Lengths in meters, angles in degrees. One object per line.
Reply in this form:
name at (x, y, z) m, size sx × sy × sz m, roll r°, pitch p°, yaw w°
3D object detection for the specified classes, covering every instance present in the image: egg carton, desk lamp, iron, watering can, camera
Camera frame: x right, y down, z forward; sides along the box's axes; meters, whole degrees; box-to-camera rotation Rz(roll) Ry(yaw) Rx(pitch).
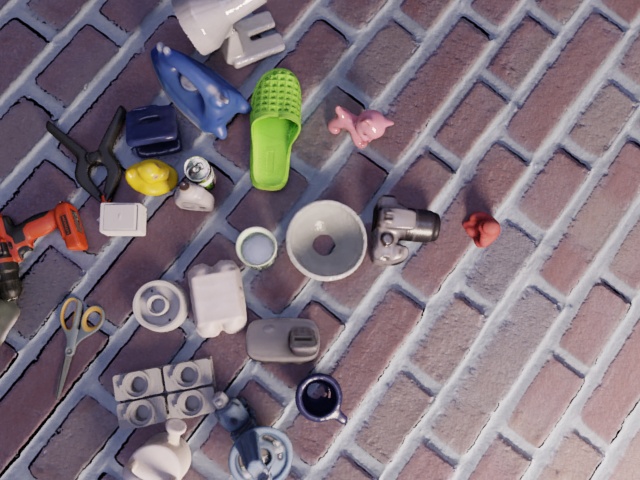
egg carton at (-0.206, 0.118, 1.157) m, size 0.107 × 0.069 × 0.150 m, roll -11°, pitch 83°, yaw -5°
desk lamp at (-0.182, -0.445, 1.163) m, size 0.203 × 0.213 × 0.118 m, roll -24°, pitch 84°, yaw -7°
iron at (-0.268, -0.334, 1.178) m, size 0.258 × 0.141 × 0.119 m, roll 41°, pitch 81°, yaw 2°
watering can at (-0.300, 0.413, 1.047) m, size 0.101 × 0.194 × 0.173 m, roll 4°, pitch 82°, yaw -3°
camera at (0.178, -0.018, 1.188) m, size 0.137 × 0.100 × 0.143 m, roll 5°, pitch 82°, yaw -3°

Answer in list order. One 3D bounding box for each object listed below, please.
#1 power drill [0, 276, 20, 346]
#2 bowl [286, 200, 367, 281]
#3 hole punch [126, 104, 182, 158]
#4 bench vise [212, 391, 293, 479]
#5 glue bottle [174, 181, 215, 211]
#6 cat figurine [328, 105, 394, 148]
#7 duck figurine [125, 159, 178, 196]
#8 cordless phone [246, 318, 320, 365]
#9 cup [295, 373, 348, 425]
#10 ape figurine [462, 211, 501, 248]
power drill at (-0.649, 0.153, 1.050) m, size 0.075 × 0.208 × 0.230 m, roll 27°, pitch 81°, yaw 0°
bowl at (0.011, 0.004, 1.186) m, size 0.167 × 0.074 × 0.167 m, roll 1°, pitch 82°, yaw -4°
hole punch at (-0.348, -0.233, 1.184) m, size 0.108 × 0.091 × 0.101 m, roll -11°, pitch 83°, yaw -5°
bench vise at (-0.138, 0.382, 1.050) m, size 0.207 × 0.219 × 0.121 m, roll 35°, pitch 81°, yaw 1°
glue bottle at (-0.255, -0.091, 1.130) m, size 0.078 × 0.173 × 0.037 m, roll 7°, pitch 82°, yaw -3°
cat figurine at (0.085, -0.248, 1.204) m, size 0.128 × 0.117 × 0.067 m, roll 27°, pitch 81°, yaw 0°
duck figurine at (-0.350, -0.136, 1.173) m, size 0.104 × 0.086 × 0.077 m, roll 4°, pitch 82°, yaw -3°
cordless phone at (-0.071, 0.196, 1.098) m, size 0.147 × 0.185 × 0.094 m, roll -2°, pitch 82°, yaw -4°
cup at (0.006, 0.315, 1.132) m, size 0.118 × 0.095 × 0.092 m, roll 41°, pitch 82°, yaw 2°
ape figurine at (0.349, -0.024, 1.205) m, size 0.076 × 0.092 × 0.078 m, roll 7°, pitch 82°, yaw -3°
